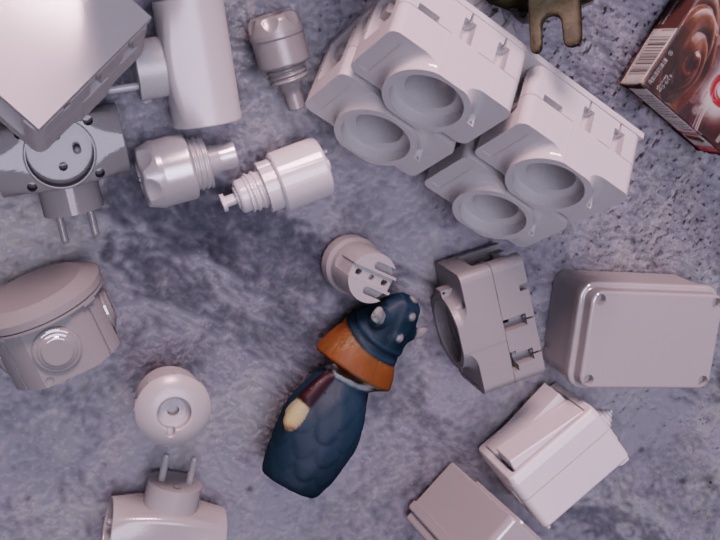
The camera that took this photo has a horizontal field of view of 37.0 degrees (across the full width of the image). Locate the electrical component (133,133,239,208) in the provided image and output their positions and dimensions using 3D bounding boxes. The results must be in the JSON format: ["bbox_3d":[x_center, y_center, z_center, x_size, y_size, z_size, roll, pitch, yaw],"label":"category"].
[{"bbox_3d":[-0.108,-0.065,0.675,0.062,0.043,0.043,-17,107,-14],"label":"electrical component"}]

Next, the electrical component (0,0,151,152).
[{"bbox_3d":[-0.203,-0.149,0.593,0.150,0.062,0.089,42,74,-5],"label":"electrical component"}]

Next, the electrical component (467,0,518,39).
[{"bbox_3d":[0.081,-0.156,0.711,0.040,0.040,0.078,-30,110,-8],"label":"electrical component"}]

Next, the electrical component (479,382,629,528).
[{"bbox_3d":[0.144,0.127,0.788,0.096,0.062,0.061,-40,111,-5],"label":"electrical component"}]

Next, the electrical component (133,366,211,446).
[{"bbox_3d":[-0.124,0.082,0.696,0.048,0.062,0.048,-4,104,-16],"label":"electrical component"}]

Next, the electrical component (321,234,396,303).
[{"bbox_3d":[0.000,0.000,0.720,0.040,0.046,0.040,-5,105,-20],"label":"electrical component"}]

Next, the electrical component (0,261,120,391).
[{"bbox_3d":[-0.189,0.032,0.656,0.080,0.080,0.051,-24,114,-10],"label":"electrical component"}]

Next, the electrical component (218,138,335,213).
[{"bbox_3d":[-0.053,-0.057,0.695,0.078,0.040,0.040,-22,108,-10],"label":"electrical component"}]

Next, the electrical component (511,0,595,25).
[{"bbox_3d":[0.122,-0.193,0.708,0.047,0.055,0.055,-22,108,-7],"label":"electrical component"}]

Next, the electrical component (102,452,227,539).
[{"bbox_3d":[-0.128,0.161,0.724,0.077,0.043,0.079,10,100,-19],"label":"electrical component"}]

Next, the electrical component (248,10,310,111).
[{"bbox_3d":[-0.048,-0.131,0.681,0.035,0.035,0.061,-19,110,-12],"label":"electrical component"}]

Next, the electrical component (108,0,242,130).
[{"bbox_3d":[-0.117,-0.125,0.657,0.079,0.043,0.077,-12,106,-14],"label":"electrical component"}]

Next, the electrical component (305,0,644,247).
[{"bbox_3d":[0.071,-0.092,0.681,0.186,0.105,0.060,31,59,-21],"label":"electrical component"}]

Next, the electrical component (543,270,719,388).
[{"bbox_3d":[0.199,0.044,0.787,0.113,0.057,0.078,2,103,-17],"label":"electrical component"}]

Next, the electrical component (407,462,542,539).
[{"bbox_3d":[0.101,0.205,0.769,0.056,0.109,0.109,-47,111,-5],"label":"electrical component"}]

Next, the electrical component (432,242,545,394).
[{"bbox_3d":[0.087,0.034,0.754,0.056,0.050,0.089,-18,108,-12],"label":"electrical component"}]

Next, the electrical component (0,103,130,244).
[{"bbox_3d":[-0.179,-0.056,0.655,0.077,0.044,0.079,-13,107,-13],"label":"electrical component"}]
